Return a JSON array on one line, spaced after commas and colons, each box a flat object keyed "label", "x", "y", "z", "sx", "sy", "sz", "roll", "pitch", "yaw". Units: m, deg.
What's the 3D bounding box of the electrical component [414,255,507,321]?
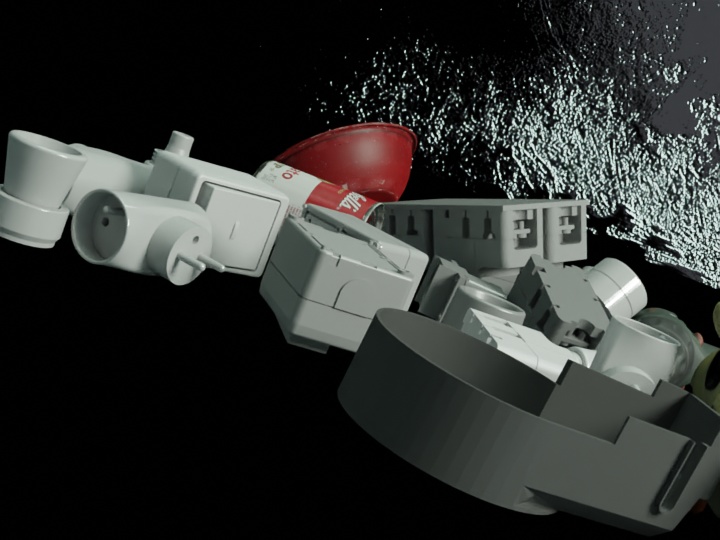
[{"label": "electrical component", "x": 0.082, "y": 0.022, "z": 0.864, "sx": 0.064, "sy": 0.042, "sz": 0.081, "roll": 23, "pitch": 10, "yaw": -4}]

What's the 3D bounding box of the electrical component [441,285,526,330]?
[{"label": "electrical component", "x": 0.082, "y": 0.041, "z": 0.736, "sx": 0.055, "sy": 0.047, "sz": 0.055, "roll": 21, "pitch": 9, "yaw": -4}]

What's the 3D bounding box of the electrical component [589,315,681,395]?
[{"label": "electrical component", "x": 0.154, "y": 0.073, "z": 0.626, "sx": 0.043, "sy": 0.077, "sz": 0.079, "roll": 22, "pitch": 10, "yaw": 4}]

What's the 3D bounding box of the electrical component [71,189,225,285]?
[{"label": "electrical component", "x": -0.114, "y": -0.016, "z": 0.631, "sx": 0.079, "sy": 0.043, "sz": 0.077, "roll": 26, "pitch": 10, "yaw": 28}]

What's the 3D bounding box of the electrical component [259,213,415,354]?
[{"label": "electrical component", "x": -0.019, "y": 0.010, "z": 0.642, "sx": 0.062, "sy": 0.061, "sz": 0.096, "roll": 18, "pitch": 10, "yaw": -22}]

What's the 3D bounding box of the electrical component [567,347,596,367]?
[{"label": "electrical component", "x": 0.150, "y": 0.071, "z": 0.763, "sx": 0.061, "sy": 0.035, "sz": 0.035, "roll": 14, "pitch": 12, "yaw": -30}]

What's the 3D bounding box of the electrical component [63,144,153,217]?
[{"label": "electrical component", "x": -0.185, "y": -0.062, "z": 0.732, "sx": 0.079, "sy": 0.044, "sz": 0.077, "roll": 29, "pitch": 12, "yaw": 38}]

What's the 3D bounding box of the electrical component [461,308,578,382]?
[{"label": "electrical component", "x": 0.087, "y": 0.062, "z": 0.617, "sx": 0.056, "sy": 0.050, "sz": 0.089, "roll": 19, "pitch": 9, "yaw": -8}]

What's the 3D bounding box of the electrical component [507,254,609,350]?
[{"label": "electrical component", "x": 0.151, "y": 0.039, "z": 0.831, "sx": 0.050, "sy": 0.055, "sz": 0.089, "roll": 16, "pitch": 31, "yaw": -18}]

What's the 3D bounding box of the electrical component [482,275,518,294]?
[{"label": "electrical component", "x": 0.131, "y": -0.019, "z": 1.108, "sx": 0.047, "sy": 0.076, "sz": 0.066, "roll": 15, "pitch": 11, "yaw": -37}]

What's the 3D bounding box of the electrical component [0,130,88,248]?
[{"label": "electrical component", "x": -0.184, "y": -0.045, "z": 0.606, "sx": 0.045, "sy": 0.055, "sz": 0.045, "roll": 21, "pitch": 9, "yaw": -3}]

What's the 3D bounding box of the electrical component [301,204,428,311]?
[{"label": "electrical component", "x": -0.008, "y": -0.002, "z": 0.734, "sx": 0.061, "sy": 0.061, "sz": 0.096, "roll": 13, "pitch": 13, "yaw": -47}]

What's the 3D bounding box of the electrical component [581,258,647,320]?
[{"label": "electrical component", "x": 0.185, "y": 0.038, "z": 0.928, "sx": 0.052, "sy": 0.074, "sz": 0.138, "roll": 53, "pitch": -14, "yaw": 2}]

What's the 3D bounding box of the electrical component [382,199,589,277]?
[{"label": "electrical component", "x": 0.101, "y": -0.032, "z": 0.973, "sx": 0.105, "sy": 0.060, "sz": 0.186, "roll": -6, "pitch": 7, "yaw": -37}]

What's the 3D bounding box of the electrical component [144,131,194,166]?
[{"label": "electrical component", "x": -0.150, "y": -0.078, "z": 0.850, "sx": 0.043, "sy": 0.062, "sz": 0.043, "roll": 21, "pitch": 9, "yaw": -4}]

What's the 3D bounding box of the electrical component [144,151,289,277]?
[{"label": "electrical component", "x": -0.094, "y": -0.034, "z": 0.728, "sx": 0.096, "sy": 0.061, "sz": 0.061, "roll": 12, "pitch": 13, "yaw": -45}]
